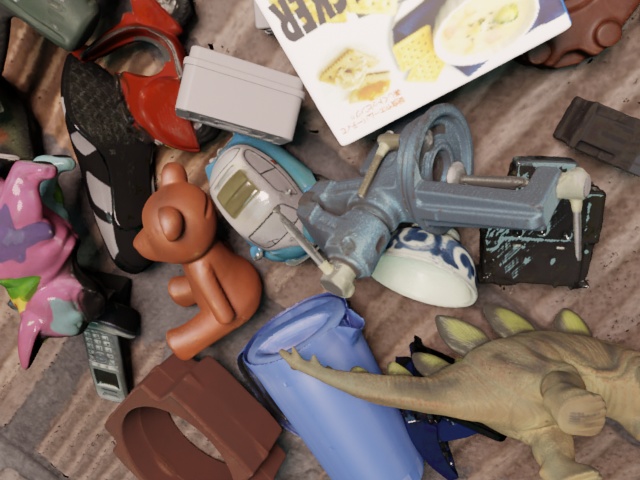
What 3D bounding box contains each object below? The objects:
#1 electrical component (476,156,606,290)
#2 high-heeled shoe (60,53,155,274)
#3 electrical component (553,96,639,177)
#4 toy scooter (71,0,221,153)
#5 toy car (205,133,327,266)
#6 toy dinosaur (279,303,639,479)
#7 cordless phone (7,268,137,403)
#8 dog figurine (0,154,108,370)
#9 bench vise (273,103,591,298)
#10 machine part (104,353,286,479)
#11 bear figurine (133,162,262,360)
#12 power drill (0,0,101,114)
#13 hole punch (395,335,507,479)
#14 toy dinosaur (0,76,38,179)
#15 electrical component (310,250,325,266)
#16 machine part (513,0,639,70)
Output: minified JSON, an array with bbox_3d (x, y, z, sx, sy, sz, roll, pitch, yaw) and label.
[{"bbox_3d":[0.223,-0.019,0.554,0.115,0.058,0.134,1,109,9],"label":"electrical component"},{"bbox_3d":[-0.252,-0.083,0.642,0.145,0.086,0.248,-34,77,53],"label":"high-heeled shoe"},{"bbox_3d":[0.292,-0.092,0.508,0.119,0.075,0.047,23,112,-1],"label":"electrical component"},{"bbox_3d":[-0.186,-0.175,0.566,0.135,0.075,0.183,-13,105,-3],"label":"toy scooter"},{"bbox_3d":[-0.060,-0.048,0.566,0.109,0.103,0.161,-44,84,17],"label":"toy car"},{"bbox_3d":[0.202,0.141,0.519,0.471,0.199,0.105,6,107,-16],"label":"toy dinosaur"},{"bbox_3d":[-0.312,0.133,0.707,0.147,0.089,0.184,10,121,8],"label":"cordless phone"},{"bbox_3d":[-0.325,0.019,0.561,0.191,0.108,0.219,1,100,-16],"label":"dog figurine"},{"bbox_3d":[0.100,-0.038,0.474,0.241,0.223,0.128,9,135,39],"label":"bench vise"},{"bbox_3d":[-0.158,0.253,0.684,0.201,0.087,0.201,44,127,-1],"label":"machine part"},{"bbox_3d":[-0.147,0.025,0.582,0.132,0.120,0.195,-25,136,10],"label":"bear figurine"},{"bbox_3d":[-0.336,-0.225,0.490,0.232,0.086,0.207,32,117,-22],"label":"power drill"},{"bbox_3d":[0.130,0.190,0.608,0.116,0.142,0.092,30,116,-12],"label":"hole punch"},{"bbox_3d":[-0.419,-0.149,0.617,0.405,0.131,0.192,33,112,-7],"label":"toy dinosaur"},{"bbox_3d":[-0.001,-0.002,0.624,0.094,0.021,0.063,-29,101,18],"label":"electrical component"},{"bbox_3d":[0.212,-0.246,0.481,0.179,0.056,0.179,3,107,11],"label":"machine part"}]
